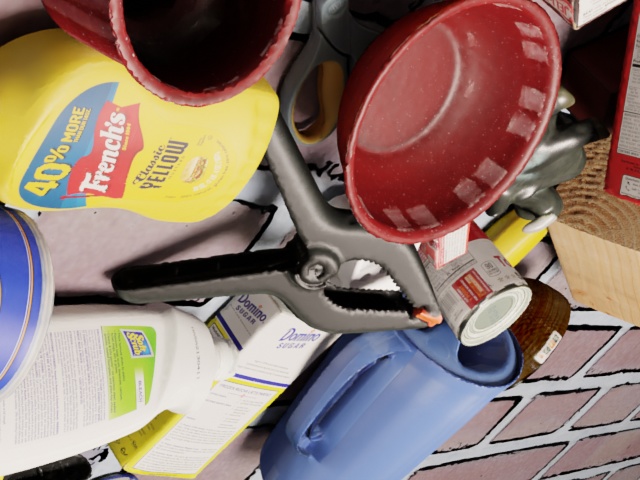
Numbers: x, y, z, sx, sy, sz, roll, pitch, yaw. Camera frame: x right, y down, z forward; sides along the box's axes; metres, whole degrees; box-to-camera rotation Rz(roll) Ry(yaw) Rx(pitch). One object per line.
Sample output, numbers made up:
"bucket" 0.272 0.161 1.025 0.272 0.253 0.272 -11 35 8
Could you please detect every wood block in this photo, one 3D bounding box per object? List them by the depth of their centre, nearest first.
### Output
"wood block" 0.268 -0.003 0.935 0.091 0.090 0.206 -60 152 -11

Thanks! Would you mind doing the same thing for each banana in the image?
"banana" 0.146 0.028 0.931 0.198 0.037 0.069 -47 148 18

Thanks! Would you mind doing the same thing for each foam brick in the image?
"foam brick" 0.223 -0.120 0.788 0.078 0.051 0.053 -27 149 -17

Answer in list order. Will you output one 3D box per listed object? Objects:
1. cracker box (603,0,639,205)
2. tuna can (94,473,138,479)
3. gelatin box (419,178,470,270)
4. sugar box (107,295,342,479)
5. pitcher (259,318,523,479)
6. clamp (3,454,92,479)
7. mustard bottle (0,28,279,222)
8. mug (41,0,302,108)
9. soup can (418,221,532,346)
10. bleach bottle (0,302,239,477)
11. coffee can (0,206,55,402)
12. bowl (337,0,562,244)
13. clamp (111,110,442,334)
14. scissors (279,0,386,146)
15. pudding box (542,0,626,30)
"cracker box" 0.278 -0.133 0.724 0.163 0.072 0.214 -9 111 -40
"tuna can" -0.181 0.231 0.882 0.086 0.034 0.086 -26 149 -17
"gelatin box" 0.071 -0.032 0.733 0.030 0.073 0.089 -28 150 -14
"sugar box" -0.074 0.107 0.810 0.176 0.048 0.093 -47 149 11
"pitcher" 0.041 0.140 0.897 0.149 0.145 0.243 28 123 -13
"clamp" -0.241 0.170 0.729 0.171 0.039 0.120 -24 147 -21
"mustard bottle" -0.114 -0.056 0.524 0.191 0.058 0.096 4 133 -48
"mug" -0.065 -0.123 0.444 0.093 0.082 0.117 -6 116 -41
"soup can" 0.104 0.022 0.814 0.068 0.102 0.068 -26 148 -18
"bleach bottle" -0.151 0.091 0.656 0.068 0.102 0.250 -5 176 43
"coffee can" -0.207 0.020 0.479 0.103 0.103 0.140 -48 144 19
"bowl" 0.065 -0.079 0.630 0.161 0.055 0.162 -23 134 -27
"clamp" -0.004 0.001 0.668 0.209 0.036 0.165 18 122 -22
"scissors" 0.021 -0.133 0.598 0.096 0.016 0.202 -21 147 -28
"pudding box" 0.159 -0.179 0.600 0.113 0.090 0.039 -32 149 -8
